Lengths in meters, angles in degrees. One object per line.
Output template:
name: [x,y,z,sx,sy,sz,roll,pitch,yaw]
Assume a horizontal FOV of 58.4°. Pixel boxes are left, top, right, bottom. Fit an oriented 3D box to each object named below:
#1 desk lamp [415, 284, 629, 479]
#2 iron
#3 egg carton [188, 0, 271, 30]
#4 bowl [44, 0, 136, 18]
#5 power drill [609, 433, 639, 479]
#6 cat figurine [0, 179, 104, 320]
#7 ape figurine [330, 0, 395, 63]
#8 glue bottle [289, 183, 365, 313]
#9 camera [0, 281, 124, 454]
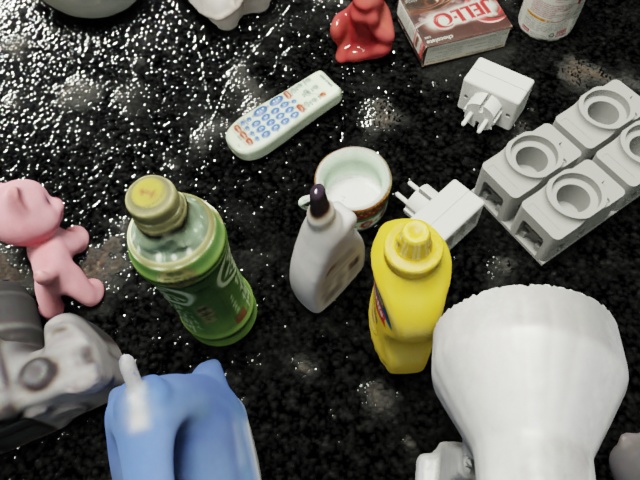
desk lamp: [0.126,0.158,0.380,0.118,0.214,0.203,6,63,7]
iron: [-0.101,0.208,0.408,0.118,0.141,0.258,-16,63,-5]
egg carton: [-0.131,-0.340,0.730,0.107,0.069,0.150,-36,66,-14]
bowl: [-0.288,-0.341,0.737,0.167,0.075,0.167,-1,63,3]
power drill: [0.230,0.230,0.340,0.076,0.208,0.229,-33,66,-13]
cat figurine: [-0.267,-0.002,0.538,0.067,0.118,0.127,-25,64,-9]
ape figurine: [0.053,-0.255,0.663,0.077,0.092,0.076,36,70,19]
glue bottle: [0.004,0.002,0.489,0.037,0.173,0.078,39,72,21]
camera: [-0.262,0.096,0.498,0.143,0.101,0.136,-24,64,-9]
